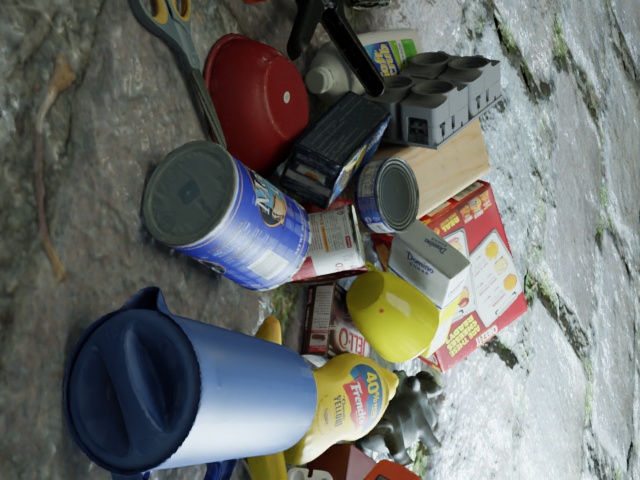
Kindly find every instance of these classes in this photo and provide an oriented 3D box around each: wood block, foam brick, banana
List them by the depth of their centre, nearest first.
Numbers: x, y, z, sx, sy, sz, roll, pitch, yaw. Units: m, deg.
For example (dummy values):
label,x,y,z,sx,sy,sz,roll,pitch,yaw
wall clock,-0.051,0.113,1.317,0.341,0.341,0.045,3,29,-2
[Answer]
label,x,y,z,sx,sy,sz,roll,pitch,yaw
banana,-0.051,0.179,1.075,0.037,0.070,0.198,5,72,-42
foam brick,0.025,0.266,1.208,0.078,0.053,0.051,46,46,-50
wood block,0.115,-0.088,1.349,0.205,0.091,0.090,-32,111,-41

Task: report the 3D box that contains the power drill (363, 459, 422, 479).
label,x,y,z,sx,sy,sz,roll,pitch,yaw
power drill,0.050,0.333,1.154,0.184,0.057,0.188,-38,149,-60

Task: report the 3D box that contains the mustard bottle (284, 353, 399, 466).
label,x,y,z,sx,sy,sz,roll,pitch,yaw
mustard bottle,0.023,0.176,1.176,0.191,0.058,0.096,-12,101,-49

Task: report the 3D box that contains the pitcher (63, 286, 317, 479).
label,x,y,z,sx,sy,sz,roll,pitch,yaw
pitcher,-0.101,0.146,0.937,0.145,0.149,0.242,47,12,26

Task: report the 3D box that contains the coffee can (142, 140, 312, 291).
label,x,y,z,sx,sy,sz,roll,pitch,yaw
coffee can,-0.086,-0.020,1.015,0.140,0.103,0.103,34,55,-54

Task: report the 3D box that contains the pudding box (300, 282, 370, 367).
label,x,y,z,sx,sy,sz,roll,pitch,yaw
pudding box,0.021,0.109,1.247,0.113,0.039,0.090,38,52,-53

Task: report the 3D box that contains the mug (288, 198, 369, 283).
label,x,y,z,sx,sy,sz,roll,pitch,yaw
mug,-0.008,0.001,1.182,0.117,0.093,0.081,-4,81,-25

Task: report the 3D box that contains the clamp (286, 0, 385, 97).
label,x,y,z,sx,sy,sz,roll,pitch,yaw
clamp,-0.005,-0.269,1.227,0.164,0.036,0.210,6,60,-55

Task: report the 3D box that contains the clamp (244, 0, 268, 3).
label,x,y,z,sx,sy,sz,roll,pitch,yaw
clamp,-0.068,-0.349,1.182,0.120,0.039,0.171,38,52,-51

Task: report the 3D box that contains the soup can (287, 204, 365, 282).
label,x,y,z,sx,sy,sz,roll,pitch,yaw
soup can,-0.010,0.004,1.107,0.068,0.102,0.068,-12,90,-84

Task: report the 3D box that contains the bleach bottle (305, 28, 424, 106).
label,x,y,z,sx,sy,sz,roll,pitch,yaw
bleach bottle,0.056,-0.210,1.355,0.250,0.068,0.102,-28,111,-57

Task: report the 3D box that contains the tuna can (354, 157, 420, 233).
label,x,y,z,sx,sy,sz,roll,pitch,yaw
tuna can,0.076,-0.050,1.212,0.085,0.034,0.086,6,82,-52

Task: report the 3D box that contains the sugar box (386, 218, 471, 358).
label,x,y,z,sx,sy,sz,roll,pitch,yaw
sugar box,0.124,0.060,1.307,0.048,0.093,0.176,-36,154,-31

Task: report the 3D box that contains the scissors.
label,x,y,z,sx,sy,sz,roll,pitch,yaw
scissors,-0.139,-0.180,1.037,0.096,0.016,0.202,-22,101,-58

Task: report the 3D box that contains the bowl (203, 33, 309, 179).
label,x,y,z,sx,sy,sz,roll,pitch,yaw
bowl,-0.057,-0.146,1.143,0.161,0.055,0.162,21,66,-58

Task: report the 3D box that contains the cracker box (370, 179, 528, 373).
label,x,y,z,sx,sy,sz,roll,pitch,yaw
cracker box,0.176,0.044,1.437,0.164,0.072,0.213,-33,120,-20
